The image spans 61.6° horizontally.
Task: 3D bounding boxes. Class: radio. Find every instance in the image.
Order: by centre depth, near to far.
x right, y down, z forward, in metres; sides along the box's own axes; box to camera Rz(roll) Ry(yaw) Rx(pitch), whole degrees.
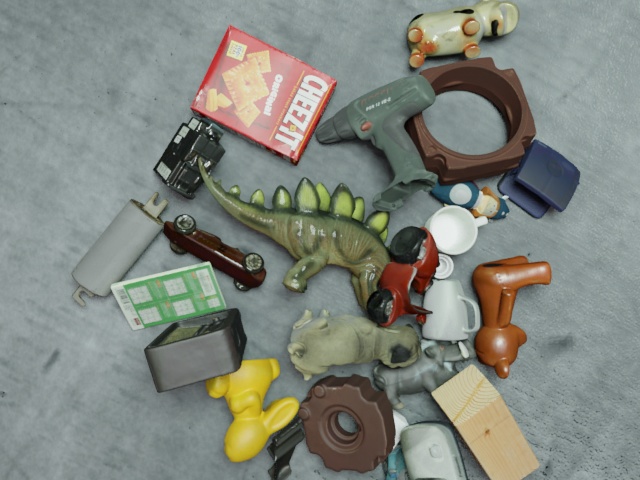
[{"bbox_3d":[-0.196,0.173,0.893,0.131,0.229,0.073,-14,94,-4],"label":"radio"}]

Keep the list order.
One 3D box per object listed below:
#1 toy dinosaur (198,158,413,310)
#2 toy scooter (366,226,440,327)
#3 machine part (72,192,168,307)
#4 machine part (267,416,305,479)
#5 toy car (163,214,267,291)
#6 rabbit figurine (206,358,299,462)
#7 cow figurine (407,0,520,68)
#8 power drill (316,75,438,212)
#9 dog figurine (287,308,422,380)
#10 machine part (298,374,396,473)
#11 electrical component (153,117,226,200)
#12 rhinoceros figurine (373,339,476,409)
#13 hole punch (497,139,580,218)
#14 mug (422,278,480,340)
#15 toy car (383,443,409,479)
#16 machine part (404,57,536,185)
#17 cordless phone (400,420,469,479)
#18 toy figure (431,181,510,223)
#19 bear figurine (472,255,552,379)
[{"bbox_3d":[-0.002,-0.003,0.941,0.471,0.105,0.198,18,87,-17],"label":"toy dinosaur"},{"bbox_3d":[0.158,0.075,0.916,0.135,0.075,0.184,37,74,-35],"label":"toy scooter"},{"bbox_3d":[-0.360,0.014,0.961,0.079,0.079,0.243,40,91,-2],"label":"machine part"},{"bbox_3d":[-0.064,0.378,0.957,0.039,0.084,0.138,29,126,24],"label":"machine part"},{"bbox_3d":[-0.186,0.020,0.962,0.202,0.089,0.053,30,57,0],"label":"toy car"},{"bbox_3d":[-0.127,0.299,0.953,0.162,0.122,0.173,6,70,-24],"label":"rabbit figurine"},{"bbox_3d":[0.253,-0.379,0.957,0.195,0.127,0.085,-7,134,14],"label":"cow figurine"},{"bbox_3d":[0.103,-0.154,0.908,0.232,0.086,0.207,-28,61,32],"label":"power drill"},{"bbox_3d":[0.061,0.178,0.906,0.191,0.172,0.121,-1,102,29],"label":"dog figurine"},{"bbox_3d":[0.048,0.326,0.955,0.180,0.056,0.179,3,98,25],"label":"machine part"},{"bbox_3d":[-0.224,-0.149,0.938,0.058,0.115,0.134,32,95,-38],"label":"electrical component"},{"bbox_3d":[0.191,0.235,0.980,0.190,0.073,0.112,-18,91,0],"label":"rhinoceros figurine"},{"bbox_3d":[0.405,-0.113,0.975,0.142,0.092,0.116,35,86,2],"label":"hole punch"},{"bbox_3d":[0.233,0.123,0.966,0.081,0.110,0.107,-1,87,-40],"label":"mug"},{"bbox_3d":[0.171,0.457,0.971,0.109,0.103,0.161,2,89,-1],"label":"toy car"},{"bbox_3d":[0.257,-0.209,0.943,0.201,0.087,0.201,-11,76,-1],"label":"machine part"},{"bbox_3d":[0.145,0.386,0.889,0.184,0.088,0.146,-14,83,-7],"label":"cordless phone"},{"bbox_3d":[0.279,-0.075,0.987,0.154,0.058,0.064,24,135,-2],"label":"toy figure"},{"bbox_3d":[0.339,0.136,0.962,0.132,0.120,0.195,-10,93,-5],"label":"bear figurine"}]
